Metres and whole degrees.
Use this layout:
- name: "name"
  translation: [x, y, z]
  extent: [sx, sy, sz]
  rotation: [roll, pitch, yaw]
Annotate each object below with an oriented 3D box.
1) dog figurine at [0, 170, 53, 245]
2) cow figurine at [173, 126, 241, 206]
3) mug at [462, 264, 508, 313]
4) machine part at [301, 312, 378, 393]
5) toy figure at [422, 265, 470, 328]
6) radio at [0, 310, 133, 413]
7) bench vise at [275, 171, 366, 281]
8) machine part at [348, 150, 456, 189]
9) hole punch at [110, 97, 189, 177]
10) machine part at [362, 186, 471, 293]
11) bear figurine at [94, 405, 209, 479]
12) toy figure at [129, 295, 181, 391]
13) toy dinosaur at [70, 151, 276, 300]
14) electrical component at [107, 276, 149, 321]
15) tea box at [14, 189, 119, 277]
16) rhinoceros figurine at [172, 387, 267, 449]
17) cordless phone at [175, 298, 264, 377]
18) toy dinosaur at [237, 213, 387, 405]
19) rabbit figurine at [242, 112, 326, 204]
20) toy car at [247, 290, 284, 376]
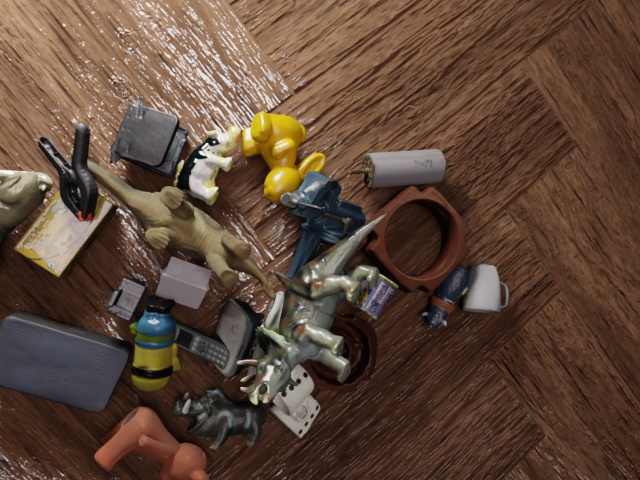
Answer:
- name: "dog figurine"
  translation: [-0.570, -0.032, 0.968]
  extent: [0.173, 0.121, 0.190]
  rotation: [3, 95, 15]
- name: "cow figurine"
  translation: [-0.224, -0.162, 1.079]
  extent: [0.098, 0.068, 0.167]
  rotation: [23, 84, -7]
- name: "mug"
  translation: [0.379, 0.110, 1.219]
  extent: [0.110, 0.081, 0.107]
  rotation: [6, 81, -10]
- name: "machine part"
  translation: [0.037, 0.237, 1.149]
  extent: [0.179, 0.056, 0.179]
  rotation: [0, 90, -15]
- name: "toy figure"
  translation: [0.285, 0.127, 1.206]
  extent: [0.057, 0.064, 0.154]
  rotation: [30, 88, -50]
- name: "radio"
  translation: [-0.489, 0.230, 1.014]
  extent: [0.229, 0.073, 0.131]
  rotation: [20, 87, -11]
- name: "bench vise"
  translation: [-0.010, -0.008, 1.080]
  extent: [0.129, 0.223, 0.240]
  rotation: [29, 101, 31]
- name: "machine part"
  translation: [0.182, -0.155, 1.168]
  extent: [0.243, 0.079, 0.079]
  rotation: [-5, 92, -13]
- name: "hole punch"
  translation: [-0.328, -0.193, 1.050]
  extent: [0.116, 0.092, 0.142]
  rotation: [20, 86, 9]
- name: "machine part"
  translation: [0.207, -0.001, 1.172]
  extent: [0.201, 0.087, 0.201]
  rotation: [-46, 98, -10]
- name: "bear figurine"
  translation: [-0.313, 0.418, 1.038]
  extent: [0.132, 0.120, 0.195]
  rotation: [-40, 105, -6]
- name: "toy figure"
  translation: [-0.322, 0.201, 1.033]
  extent: [0.082, 0.089, 0.180]
  rotation: [17, 108, 23]
- name: "toy dinosaur"
  translation: [-0.269, -0.031, 0.998]
  extent: [0.471, 0.198, 0.105]
  rotation: [38, 83, -11]
- name: "electrical component"
  translation: [-0.365, 0.110, 1.018]
  extent: [0.048, 0.119, 0.075]
  rotation: [25, 82, -13]
- name: "tea box"
  translation: [-0.475, -0.024, 1.015]
  extent: [0.098, 0.068, 0.169]
  rotation: [37, 83, -9]
- name: "rhinoceros figurine"
  translation: [-0.202, 0.357, 1.083]
  extent: [0.190, 0.073, 0.112]
  rotation: [9, 90, -14]
- name: "cordless phone"
  translation: [-0.216, 0.173, 1.070]
  extent: [0.184, 0.089, 0.146]
  rotation: [23, 108, 2]
- name: "toy dinosaur"
  translation: [-0.013, 0.123, 1.005]
  extent: [0.192, 0.131, 0.405]
  rotation: [13, 69, 24]
- name: "rabbit figurine"
  translation: [-0.077, -0.153, 1.087]
  extent: [0.162, 0.122, 0.173]
  rotation: [6, 68, -35]
- name: "toy car"
  translation: [-0.089, 0.203, 1.117]
  extent: [0.073, 0.056, 0.201]
  rotation: [23, 86, -13]
